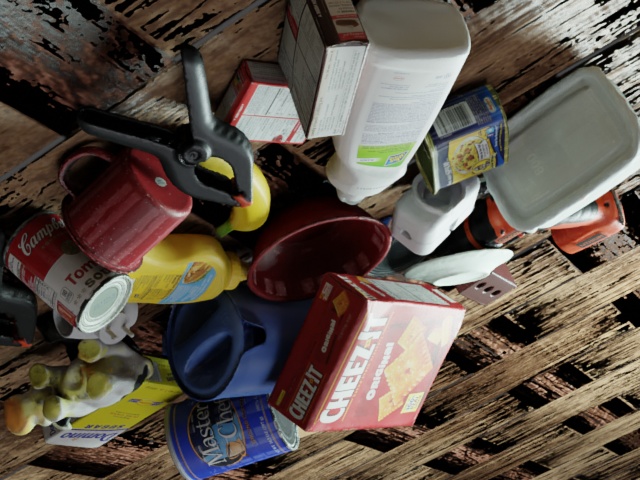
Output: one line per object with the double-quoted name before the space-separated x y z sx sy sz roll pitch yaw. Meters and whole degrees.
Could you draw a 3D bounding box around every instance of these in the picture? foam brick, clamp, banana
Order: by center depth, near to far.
"clamp" -0.121 -0.082 0.908 0.120 0.039 0.171 -17 133 17
"banana" -0.086 -0.051 1.017 0.069 0.037 0.198 -20 152 -1
"clamp" -0.350 0.062 1.045 0.164 0.036 0.210 -19 152 -1
"foam brick" 0.203 0.042 1.349 0.053 0.051 0.078 -34 148 23

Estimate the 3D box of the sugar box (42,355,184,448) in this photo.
"sugar box" -0.258 0.206 1.343 0.176 0.048 0.093 -36 149 24

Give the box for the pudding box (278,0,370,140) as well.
"pudding box" 0.000 -0.149 0.849 0.039 0.090 0.114 -11 150 -15

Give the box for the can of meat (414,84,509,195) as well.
"can of meat" 0.139 -0.100 1.058 0.084 0.057 0.102 -21 151 -2

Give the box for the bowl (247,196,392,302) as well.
"bowl" -0.007 0.001 1.139 0.162 0.055 0.162 -16 151 -9

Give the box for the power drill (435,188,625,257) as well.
"power drill" 0.251 -0.016 1.261 0.187 0.057 0.185 -2 160 -36

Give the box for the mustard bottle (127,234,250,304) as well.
"mustard bottle" -0.154 0.030 1.091 0.191 0.058 0.096 3 143 -36

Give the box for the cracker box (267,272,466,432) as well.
"cracker box" 0.060 0.130 1.204 0.213 0.072 0.164 9 108 -53

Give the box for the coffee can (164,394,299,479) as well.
"coffee can" -0.109 0.233 1.331 0.140 0.103 0.102 -19 152 10

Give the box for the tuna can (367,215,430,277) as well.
"tuna can" 0.084 0.006 1.230 0.086 0.034 0.086 -15 151 -9

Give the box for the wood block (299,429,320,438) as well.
"wood block" -0.049 0.220 1.453 0.206 0.091 0.090 -18 152 -4

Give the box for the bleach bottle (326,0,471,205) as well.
"bleach bottle" 0.050 -0.111 0.973 0.102 0.068 0.251 -2 150 -16

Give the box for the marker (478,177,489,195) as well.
"marker" 0.197 -0.064 1.195 0.121 0.020 0.020 -12 150 -14

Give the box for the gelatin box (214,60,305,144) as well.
"gelatin box" -0.040 -0.120 0.937 0.089 0.030 0.073 0 144 -32

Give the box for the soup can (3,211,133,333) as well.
"soup can" -0.230 0.030 0.976 0.068 0.102 0.068 -45 160 -22

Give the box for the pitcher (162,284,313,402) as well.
"pitcher" -0.056 0.118 1.252 0.242 0.149 0.145 6 122 -45

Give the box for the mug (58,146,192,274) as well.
"mug" -0.177 -0.038 0.945 0.082 0.093 0.117 -40 110 23
